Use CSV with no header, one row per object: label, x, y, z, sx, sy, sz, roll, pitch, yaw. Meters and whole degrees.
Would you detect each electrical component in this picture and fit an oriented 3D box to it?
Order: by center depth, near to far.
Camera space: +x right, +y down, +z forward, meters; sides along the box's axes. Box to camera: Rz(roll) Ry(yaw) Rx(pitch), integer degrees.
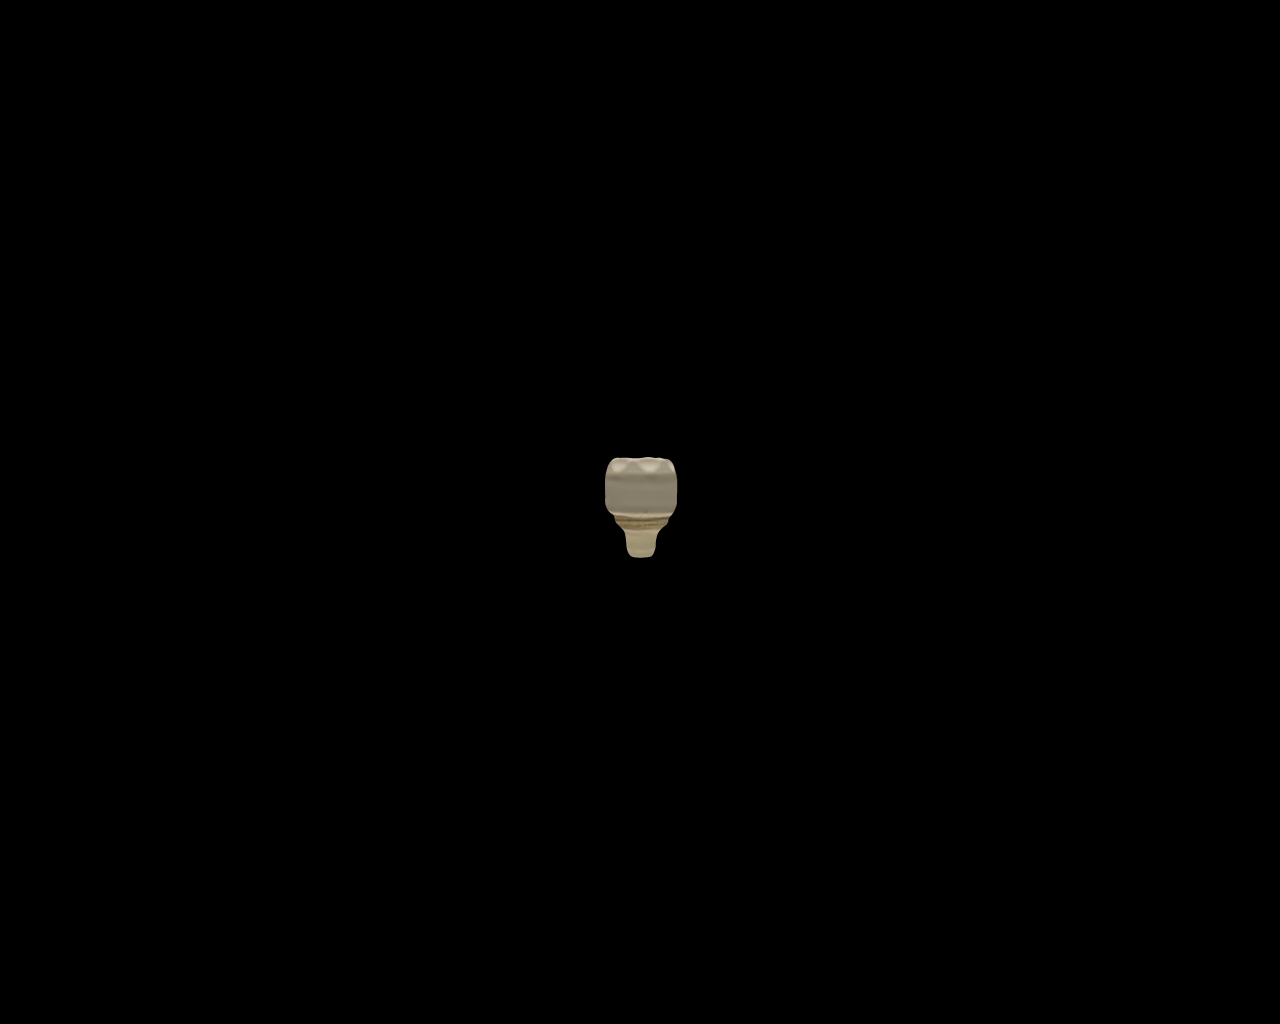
electrical component,0.001,-0.003,0.650,0.043,0.062,0.043,0,3,0
